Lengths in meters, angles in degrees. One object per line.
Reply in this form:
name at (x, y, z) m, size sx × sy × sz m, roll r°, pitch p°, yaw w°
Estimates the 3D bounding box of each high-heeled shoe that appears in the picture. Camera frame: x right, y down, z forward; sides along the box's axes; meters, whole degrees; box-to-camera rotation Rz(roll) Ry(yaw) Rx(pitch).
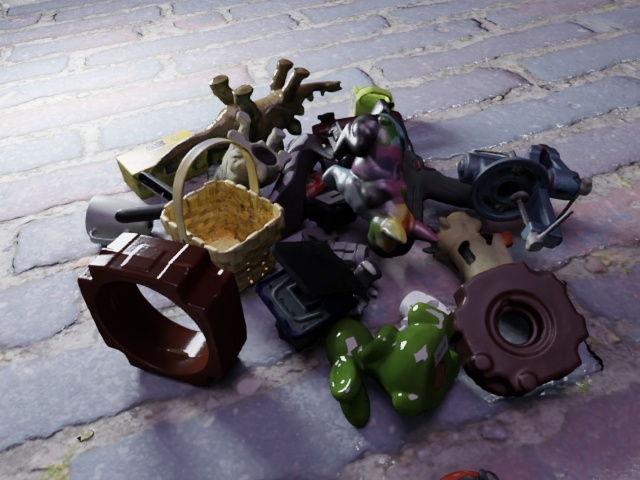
high-heeled shoe at (-0.072, -0.103, 1.017) m, size 0.249 × 0.086 × 0.145 m, roll -49°, pitch 41°, yaw -12°

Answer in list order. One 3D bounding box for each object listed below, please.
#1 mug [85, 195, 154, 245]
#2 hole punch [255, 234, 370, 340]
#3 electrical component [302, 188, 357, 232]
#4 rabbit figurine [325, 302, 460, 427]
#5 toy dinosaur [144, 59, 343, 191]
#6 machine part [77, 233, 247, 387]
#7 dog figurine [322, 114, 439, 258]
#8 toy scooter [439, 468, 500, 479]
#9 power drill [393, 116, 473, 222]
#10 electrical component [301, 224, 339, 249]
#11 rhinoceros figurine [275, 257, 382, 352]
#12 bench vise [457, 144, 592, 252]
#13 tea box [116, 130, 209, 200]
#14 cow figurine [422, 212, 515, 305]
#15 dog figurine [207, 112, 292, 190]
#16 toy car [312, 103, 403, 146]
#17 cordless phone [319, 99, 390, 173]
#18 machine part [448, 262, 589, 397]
mug at (-0.368, -0.031, 0.989) m, size 0.107 × 0.080 × 0.110 m, roll 5°, pitch 34°, yaw -1°
hole punch at (-0.015, 0.065, 0.742) m, size 0.116 × 0.092 × 0.142 m, roll -4°, pitch 39°, yaw -45°
electrical component at (0.033, -0.061, 0.979) m, size 0.119 × 0.047 × 0.075 m, roll -22°, pitch 37°, yaw -37°
rabbit figurine at (0.076, 0.164, 0.702) m, size 0.170 × 0.121 × 0.159 m, roll 10°, pitch 51°, yaw 36°
toy dinosaur at (-0.156, -0.239, 1.115) m, size 0.471 × 0.198 × 0.105 m, roll -23°, pitch 44°, yaw -19°
machine part at (-0.207, 0.094, 0.728) m, size 0.201 × 0.201 × 0.087 m, roll 10°, pitch 39°, yaw 18°
dog figurine at (0.111, -0.080, 0.870) m, size 0.108 × 0.191 × 0.219 m, roll -1°, pitch 39°, yaw -37°
toy scooter at (0.115, 0.274, 0.531) m, size 0.184 × 0.135 × 0.075 m, roll -17°, pitch 40°, yaw -16°
power drill at (0.214, -0.122, 0.977) m, size 0.207 × 0.086 × 0.232 m, roll 8°, pitch 68°, yaw -3°
electrical component at (-0.002, -0.003, 0.956) m, size 0.063 × 0.021 × 0.094 m, roll -14°, pitch 41°, yaw -9°
rhinoceros figurine at (0.014, 0.087, 0.809) m, size 0.112 × 0.073 × 0.190 m, roll 28°, pitch 51°, yaw 35°
bench vise at (0.332, -0.063, 0.841) m, size 0.224 × 0.128 × 0.241 m, roll 18°, pitch 39°, yaw -10°
tea box at (-0.332, -0.164, 1.148) m, size 0.170 × 0.068 × 0.098 m, roll -31°, pitch 47°, yaw -26°
cow figurine at (0.242, 0.027, 0.849) m, size 0.127 × 0.085 × 0.195 m, roll -3°, pitch 41°, yaw -7°
dog figurine at (-0.149, -0.113, 0.999) m, size 0.121 × 0.190 × 0.172 m, roll 28°, pitch 34°, yaw -16°
toy car at (0.084, -0.244, 1.173) m, size 0.202 × 0.089 × 0.053 m, roll -9°, pitch 10°, yaw -7°
cordless phone at (0.072, -0.209, 1.060) m, size 0.089 × 0.184 × 0.147 m, roll 12°, pitch 35°, yaw -23°
machine part at (0.258, 0.115, 0.710) m, size 0.179 × 0.056 × 0.179 m, roll -1°, pitch 66°, yaw 2°
